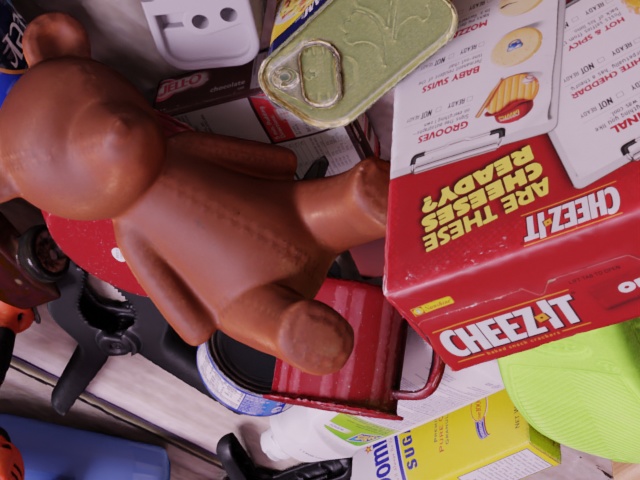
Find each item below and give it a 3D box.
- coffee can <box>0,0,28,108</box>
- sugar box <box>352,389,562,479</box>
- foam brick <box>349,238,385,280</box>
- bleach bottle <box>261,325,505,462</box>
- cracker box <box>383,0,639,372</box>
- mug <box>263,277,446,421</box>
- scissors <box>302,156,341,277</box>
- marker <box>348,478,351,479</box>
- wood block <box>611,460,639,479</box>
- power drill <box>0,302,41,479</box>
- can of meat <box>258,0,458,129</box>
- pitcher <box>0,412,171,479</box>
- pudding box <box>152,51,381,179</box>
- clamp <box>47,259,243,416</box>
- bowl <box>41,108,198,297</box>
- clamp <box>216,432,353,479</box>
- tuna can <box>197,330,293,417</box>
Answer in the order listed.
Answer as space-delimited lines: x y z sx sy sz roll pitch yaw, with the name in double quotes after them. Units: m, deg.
-0.209 -0.104 0.558 0.103 0.102 0.140 -14 134 20 "coffee can"
0.099 0.154 0.821 0.176 0.093 0.048 -31 126 33 "sugar box"
0.055 -0.016 0.668 0.078 0.051 0.053 -11 134 17 "foam brick"
0.037 0.110 0.801 0.102 0.068 0.251 30 134 -30 "bleach bottle"
0.118 -0.059 0.493 0.164 0.213 0.072 -21 131 26 "cracker box"
0.025 0.071 0.692 0.117 0.081 0.093 4 168 27 "mug"
-0.005 0.001 0.685 0.096 0.016 0.202 14 153 -24 "scissors"
0.055 0.202 0.934 0.020 0.020 0.121 35 130 -29 "marker"
0.302 0.101 0.745 0.090 0.090 0.206 23 135 -18 "wood block"
-0.280 0.107 0.735 0.184 0.187 0.057 -2 139 5 "power drill"
0.019 -0.119 0.533 0.057 0.084 0.102 31 132 -27 "can of meat"
-0.251 0.208 0.885 0.242 0.149 0.145 11 119 -12 "pitcher"
-0.031 -0.064 0.633 0.114 0.039 0.090 -10 138 20 "pudding box"
-0.155 0.070 0.793 0.165 0.036 0.210 -7 135 13 "clamp"
-0.112 -0.013 0.649 0.162 0.055 0.162 18 149 11 "bowl"
-0.059 0.219 0.948 0.120 0.039 0.172 23 135 -17 "clamp"
-0.044 0.082 0.761 0.086 0.086 0.034 16 138 -12 "tuna can"
